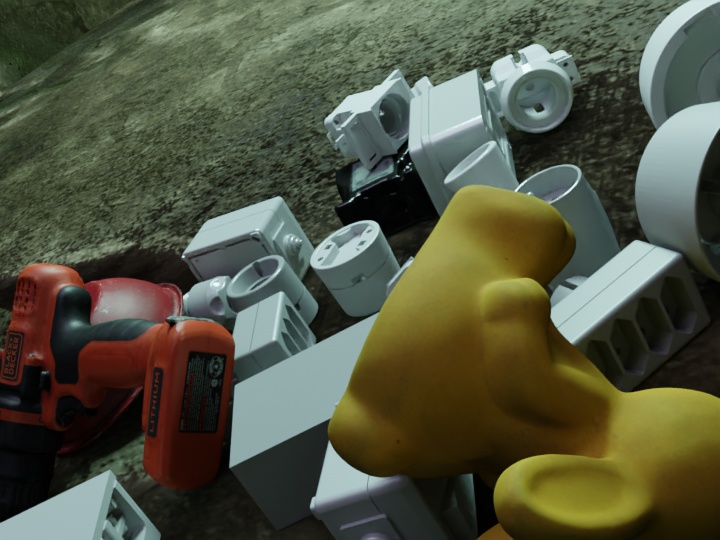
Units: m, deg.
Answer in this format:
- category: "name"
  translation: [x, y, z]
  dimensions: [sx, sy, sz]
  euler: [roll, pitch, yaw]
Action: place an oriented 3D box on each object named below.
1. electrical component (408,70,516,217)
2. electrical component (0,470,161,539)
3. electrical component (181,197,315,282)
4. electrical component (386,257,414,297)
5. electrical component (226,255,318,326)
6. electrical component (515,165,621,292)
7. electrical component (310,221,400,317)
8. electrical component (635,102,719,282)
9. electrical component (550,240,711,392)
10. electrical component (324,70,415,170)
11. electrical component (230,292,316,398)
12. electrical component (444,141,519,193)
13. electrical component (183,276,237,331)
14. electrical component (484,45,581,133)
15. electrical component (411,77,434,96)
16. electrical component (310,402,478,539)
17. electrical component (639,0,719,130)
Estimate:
- category: "electrical component"
  translation: [0.077, -0.092, 0.810]
  dimensions: [0.057, 0.078, 0.113]
  euler: [-21, 27, 15]
- category: "electrical component"
  translation: [-0.165, 0.193, 0.579]
  dimensions: [0.089, 0.061, 0.150]
  euler: [-27, 25, 10]
- category: "electrical component"
  translation: [-0.082, -0.016, 0.868]
  dimensions: [0.096, 0.061, 0.061]
  euler: [-16, 29, 30]
- category: "electrical component"
  translation: [0.054, 0.024, 0.635]
  dimensions: [0.058, 0.078, 0.057]
  euler: [-49, 1, 14]
- category: "electrical component"
  translation: [-0.066, 0.022, 0.798]
  dimensions: [0.055, 0.047, 0.055]
  euler: [-25, 26, 13]
- category: "electrical component"
  translation: [0.125, -0.027, 0.638]
  dimensions: [0.044, 0.077, 0.079]
  euler: [-22, 27, 21]
- category: "electrical component"
  translation: [0.000, 0.000, 0.764]
  dimensions: [0.055, 0.047, 0.055]
  euler: [-25, 26, 13]
- category: "electrical component"
  translation: [0.196, -0.042, 0.562]
  dimensions: [0.099, 0.099, 0.064]
  euler: [-37, 20, -12]
- category: "electrical component"
  translation: [0.126, 0.025, 0.576]
  dimensions: [0.083, 0.047, 0.076]
  euler: [-37, 26, -13]
- category: "electrical component"
  translation: [0.010, -0.120, 0.866]
  dimensions: [0.064, 0.042, 0.081]
  euler: [-3, 38, 47]
- category: "electrical component"
  translation: [-0.075, 0.063, 0.733]
  dimensions: [0.077, 0.047, 0.065]
  euler: [-27, 25, 14]
- category: "electrical component"
  translation: [0.094, -0.048, 0.725]
  dimensions: [0.044, 0.065, 0.044]
  euler: [-40, 9, 7]
- category: "electrical component"
  translation: [-0.121, 0.031, 0.848]
  dimensions: [0.062, 0.043, 0.043]
  euler: [-16, 29, 32]
- category: "electrical component"
  translation: [0.138, -0.143, 0.859]
  dimensions: [0.078, 0.058, 0.057]
  euler: [-23, 24, 8]
- category: "electrical component"
  translation: [0.053, -0.149, 0.988]
  dimensions: [0.046, 0.040, 0.040]
  euler: [-33, 24, 10]
- category: "electrical component"
  translation: [0.021, 0.106, 0.528]
  dimensions: [0.061, 0.061, 0.096]
  euler: [-21, 27, 21]
- category: "electrical component"
  translation: [0.226, -0.119, 0.664]
  dimensions: [0.108, 0.108, 0.060]
  euler: [-27, 19, 10]
